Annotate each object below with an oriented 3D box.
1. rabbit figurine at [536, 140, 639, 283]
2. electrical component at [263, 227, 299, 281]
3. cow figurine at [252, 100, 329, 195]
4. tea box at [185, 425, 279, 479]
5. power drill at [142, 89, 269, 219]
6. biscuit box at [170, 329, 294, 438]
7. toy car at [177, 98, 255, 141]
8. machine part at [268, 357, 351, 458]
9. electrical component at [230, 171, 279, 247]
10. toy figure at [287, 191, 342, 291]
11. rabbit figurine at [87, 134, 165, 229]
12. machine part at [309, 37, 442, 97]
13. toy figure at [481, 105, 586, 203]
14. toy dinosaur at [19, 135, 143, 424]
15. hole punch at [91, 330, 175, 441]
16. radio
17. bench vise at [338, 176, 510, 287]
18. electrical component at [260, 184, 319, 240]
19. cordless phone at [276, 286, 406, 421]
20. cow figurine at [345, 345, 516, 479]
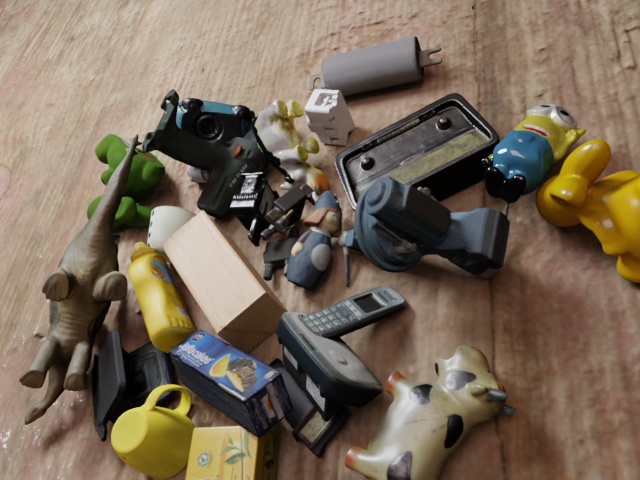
[{"bbox_3d":[0.336,-0.038,0.650,0.173,0.162,0.122,24,83,52],"label":"rabbit figurine"},{"bbox_3d":[-0.060,0.021,0.847,0.063,0.021,0.094,-9,51,19],"label":"electrical component"},{"bbox_3d":[-0.054,-0.140,0.891,0.098,0.068,0.167,-21,95,36],"label":"cow figurine"},{"bbox_3d":[-0.110,0.318,0.651,0.098,0.068,0.170,-10,57,17],"label":"tea box"},{"bbox_3d":[-0.182,-0.169,0.920,0.086,0.207,0.232,15,77,55],"label":"power drill"},{"bbox_3d":[-0.123,0.181,0.706,0.059,0.062,0.203,-33,28,-33],"label":"biscuit box"},{"bbox_3d":[-0.202,-0.208,1.003,0.162,0.109,0.103,-5,14,-18],"label":"toy car"},{"bbox_3d":[-0.028,0.210,0.705,0.139,0.039,0.084,32,83,34],"label":"machine part"},{"bbox_3d":[-0.109,-0.045,0.883,0.048,0.074,0.119,0,62,22],"label":"electrical component"},{"bbox_3d":[-0.002,-0.002,0.804,0.058,0.064,0.154,17,78,22],"label":"toy figure"},{"bbox_3d":[-0.365,-0.084,1.015,0.159,0.121,0.170,38,97,30],"label":"rabbit figurine"},{"bbox_3d":[0.094,-0.306,0.957,0.243,0.079,0.079,-6,57,21],"label":"machine part"},{"bbox_3d":[0.279,-0.116,0.724,0.082,0.089,0.180,41,61,4],"label":"toy figure"},{"bbox_3d":[-0.360,0.061,0.826,0.471,0.105,0.199,-66,23,3],"label":"toy dinosaur"},{"bbox_3d":[-0.281,0.208,0.797,0.115,0.092,0.142,-51,48,28],"label":"hole punch"},{"bbox_3d":[0.143,-0.119,0.817,0.230,0.073,0.131,-26,52,6],"label":"radio"},{"bbox_3d":[0.119,-0.006,0.714,0.241,0.223,0.129,-14,66,55],"label":"bench vise"},{"bbox_3d":[-0.044,-0.044,0.837,0.045,0.078,0.102,36,49,17],"label":"electrical component"},{"bbox_3d":[0.051,0.128,0.682,0.184,0.088,0.147,-21,37,-24],"label":"cordless phone"},{"bbox_3d":[0.132,0.204,0.608,0.127,0.085,0.195,21,67,39],"label":"cow figurine"}]
